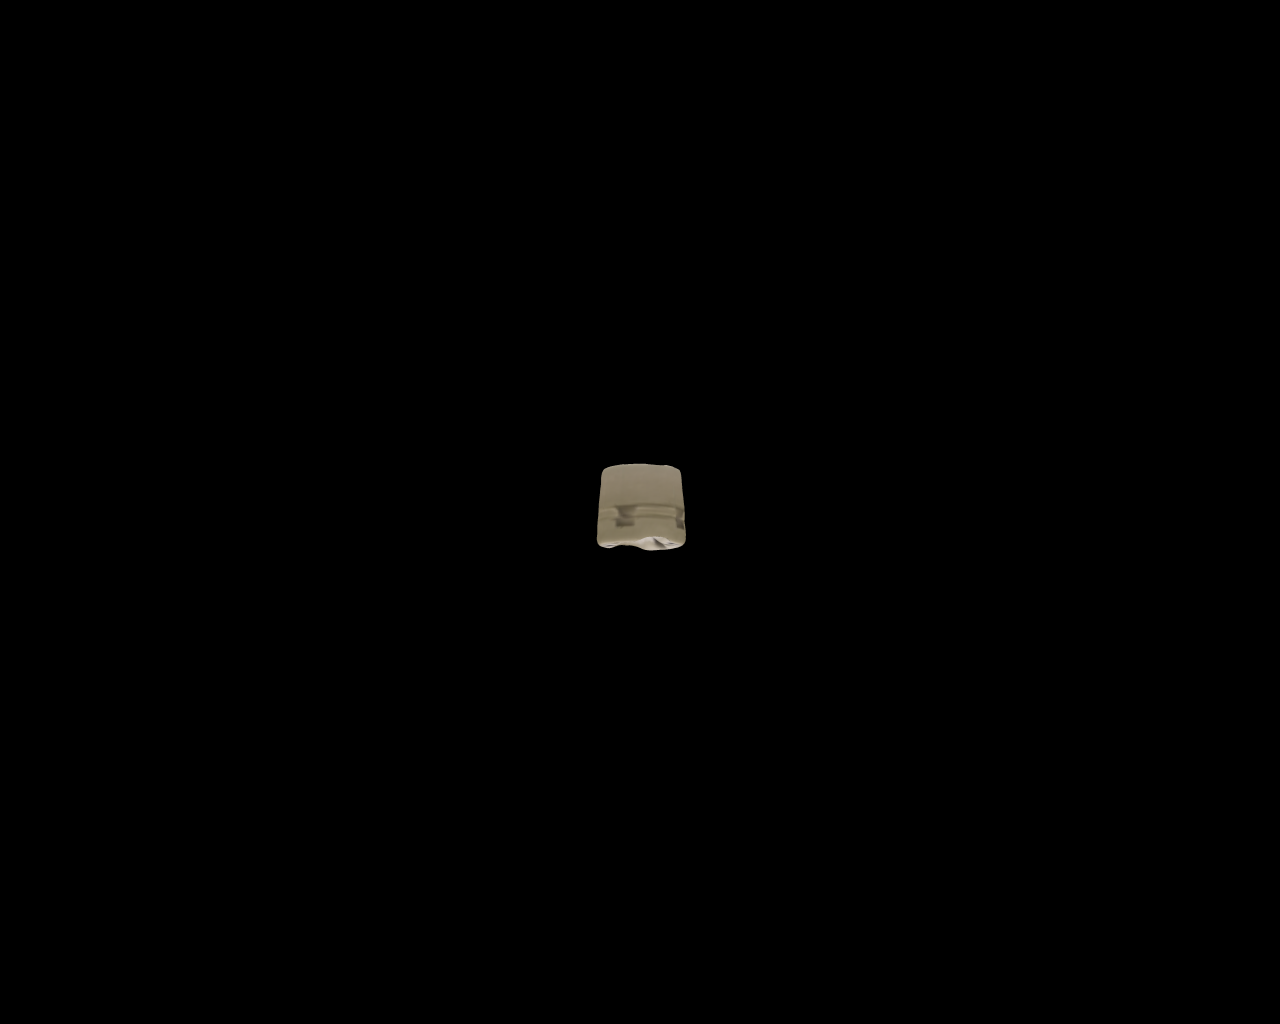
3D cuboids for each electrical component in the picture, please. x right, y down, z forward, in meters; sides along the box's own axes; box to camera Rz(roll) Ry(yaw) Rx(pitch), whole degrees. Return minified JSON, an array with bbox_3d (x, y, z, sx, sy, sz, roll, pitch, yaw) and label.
[{"bbox_3d":[0.001,-0.003,0.650,0.055,0.047,0.055,0,-9,0],"label":"electrical component"}]
